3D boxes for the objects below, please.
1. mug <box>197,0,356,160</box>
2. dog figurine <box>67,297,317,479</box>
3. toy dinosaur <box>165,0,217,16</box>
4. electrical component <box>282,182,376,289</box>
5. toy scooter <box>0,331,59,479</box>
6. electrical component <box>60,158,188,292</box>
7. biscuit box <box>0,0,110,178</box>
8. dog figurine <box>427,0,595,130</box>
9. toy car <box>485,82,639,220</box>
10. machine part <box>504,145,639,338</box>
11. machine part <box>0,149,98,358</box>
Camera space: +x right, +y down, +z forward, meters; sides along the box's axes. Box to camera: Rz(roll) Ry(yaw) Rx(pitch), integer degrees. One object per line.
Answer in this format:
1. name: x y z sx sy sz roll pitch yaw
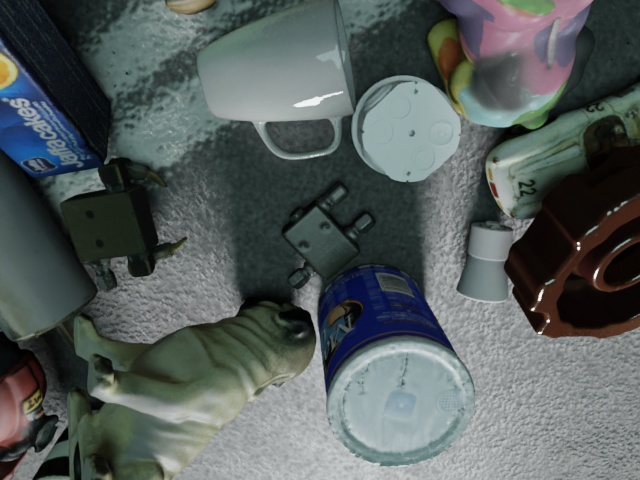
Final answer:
1. mug: -0.030 -0.114 0.398 0.107 0.081 0.109 -6 115 10
2. dog figurine: -0.095 0.135 0.435 0.190 0.121 0.172 3 114 -32
3. toy dinosaur: -0.004 -0.284 0.327 0.471 0.105 0.198 -23 104 -5
4. electrical component: -0.001 -0.001 0.460 0.094 0.021 0.063 -42 105 11
5. toy scooter: -0.285 0.156 0.457 0.184 0.075 0.135 -21 107 27
6. electrical component: -0.159 -0.014 0.437 0.078 0.045 0.102 -13 108 15
7. biscuit box: -0.197 -0.114 0.327 0.059 0.202 0.063 -8 66 1
8. dog figurine: 0.132 -0.150 0.317 0.109 0.219 0.191 -13 108 5
9. toy car: 0.233 -0.079 0.429 0.202 0.056 0.073 -21 108 4
10. machine part: 0.235 0.006 0.422 0.179 0.056 0.179 -11 135 -11
11. machine part: -0.250 -0.010 0.415 0.079 0.079 0.243 -25 108 5
